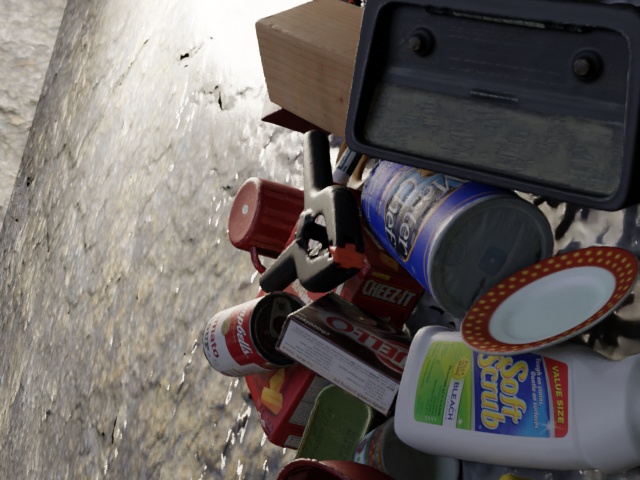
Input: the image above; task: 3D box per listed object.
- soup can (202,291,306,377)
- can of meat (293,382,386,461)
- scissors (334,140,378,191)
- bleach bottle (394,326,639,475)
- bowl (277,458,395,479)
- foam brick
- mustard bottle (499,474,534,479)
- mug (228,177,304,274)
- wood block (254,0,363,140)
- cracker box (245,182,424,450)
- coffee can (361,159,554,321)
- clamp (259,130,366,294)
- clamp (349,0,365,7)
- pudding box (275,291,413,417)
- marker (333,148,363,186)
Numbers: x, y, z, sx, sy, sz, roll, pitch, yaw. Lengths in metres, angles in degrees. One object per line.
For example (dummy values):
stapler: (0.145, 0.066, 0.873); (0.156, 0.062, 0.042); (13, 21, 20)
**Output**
soup can: (-0.058, 0.089, 0.985); (0.102, 0.068, 0.068); (-22, 57, 56)
can of meat: (0.019, 0.166, 0.924); (0.084, 0.057, 0.102); (-10, -60, -76)
scissors: (0.025, -0.026, 1.105); (0.096, 0.016, 0.202); (9, 85, 63)
bleach bottle: (0.154, 0.106, 0.734); (0.251, 0.068, 0.102); (-12, 57, 57)
bowl: (0.037, 0.226, 0.798); (0.162, 0.055, 0.162); (30, 132, 40)
foam brick: (-0.017, -0.151, 1.186); (0.051, 0.078, 0.053); (-17, 61, 61)
mustard bottle: (0.117, 0.263, 0.726); (0.192, 0.058, 0.096); (-67, 26, 15)
mug: (-0.049, -0.010, 1.167); (0.093, 0.081, 0.117); (-33, 48, 53)
wood block: (0.031, -0.159, 1.006); (0.206, 0.090, 0.090); (34, 142, 51)
cracker box: (0.000, 0.073, 1.038); (0.214, 0.072, 0.164); (-62, 30, 23)
coffee can: (0.105, -0.011, 0.846); (0.103, 0.102, 0.140); (-67, 27, 15)
clamp: (-0.006, 0.001, 0.951); (0.210, 0.036, 0.165); (-125, 51, -66)
clamp: (0.061, -0.243, 1.088); (0.171, 0.039, 0.120); (-116, 26, -56)
pudding box: (0.032, 0.093, 0.890); (0.089, 0.113, 0.039); (-23, -42, -64)
marker: (0.045, -0.107, 1.073); (0.121, 0.020, 0.020); (-60, 27, -1)
